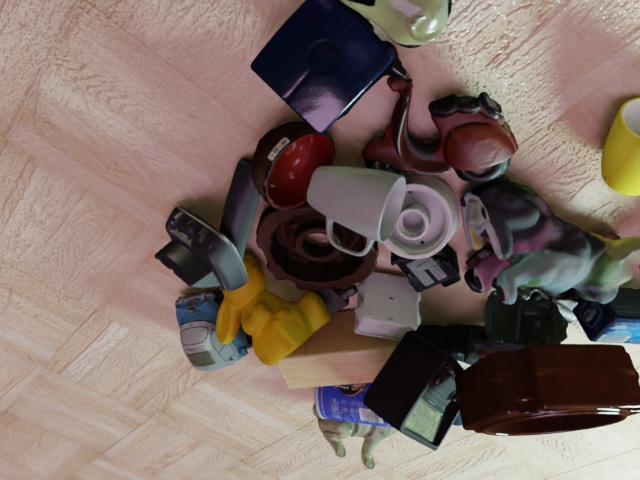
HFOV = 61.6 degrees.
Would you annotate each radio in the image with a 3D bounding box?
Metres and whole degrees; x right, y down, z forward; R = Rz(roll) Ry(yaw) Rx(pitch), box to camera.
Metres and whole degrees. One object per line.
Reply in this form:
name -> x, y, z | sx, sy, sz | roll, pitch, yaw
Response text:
radio -> 0.159, 0.232, 0.817 | 0.073, 0.131, 0.229 | 29, 169, 34

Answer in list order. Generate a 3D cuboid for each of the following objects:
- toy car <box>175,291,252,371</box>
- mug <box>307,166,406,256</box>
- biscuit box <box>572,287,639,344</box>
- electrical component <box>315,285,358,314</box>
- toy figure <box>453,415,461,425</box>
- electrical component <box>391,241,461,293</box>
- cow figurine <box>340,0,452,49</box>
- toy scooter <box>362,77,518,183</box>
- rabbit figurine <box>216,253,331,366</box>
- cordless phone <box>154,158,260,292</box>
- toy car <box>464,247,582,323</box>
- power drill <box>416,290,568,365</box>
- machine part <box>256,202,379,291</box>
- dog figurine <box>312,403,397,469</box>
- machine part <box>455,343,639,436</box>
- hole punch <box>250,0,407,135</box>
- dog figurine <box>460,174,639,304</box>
toy car -> -0.182, 0.165, 0.904 | 0.109, 0.103, 0.161 | -12, 130, 15
mug -> 0.038, -0.041, 0.654 | 0.107, 0.081, 0.109 | 22, 108, 22
biscuit box -> 0.472, 0.110, 0.773 | 0.203, 0.063, 0.059 | 6, 133, -15
electrical component -> 0.012, 0.089, 0.865 | 0.094, 0.021, 0.063 | -33, 119, 31
toy figure -> 0.242, 0.276, 0.976 | 0.058, 0.064, 0.154 | 20, 138, 42
electrical component -> 0.164, 0.040, 0.789 | 0.075, 0.048, 0.119 | -26, 122, 27
cow figurine -> 0.038, -0.250, 0.500 | 0.195, 0.127, 0.085 | 28, 125, -20
toy scooter -> 0.135, -0.132, 0.627 | 0.184, 0.075, 0.135 | -2, 129, 15
rabbit figurine -> -0.091, 0.101, 0.836 | 0.173, 0.122, 0.162 | 52, 131, 0
cordless phone -> -0.147, -0.034, 0.745 | 0.088, 0.147, 0.184 | 6, 107, -47
toy car -> 0.306, 0.072, 0.797 | 0.202, 0.053, 0.089 | 28, 132, -18
power drill -> 0.260, 0.147, 0.808 | 0.232, 0.086, 0.207 | 11, 151, 8
machine part -> -0.002, -0.002, 0.767 | 0.179, 0.056, 0.179 | 3, 132, 3
dog figurine -> 0.101, 0.313, 1.013 | 0.172, 0.121, 0.190 | 29, 114, -22
machine part -> 0.302, 0.208, 0.724 | 0.201, 0.087, 0.201 | 4, 152, -10
hole punch -> 0.004, -0.187, 0.568 | 0.142, 0.092, 0.116 | 44, 123, -3
dog figurine -> 0.308, -0.002, 0.694 | 0.219, 0.108, 0.191 | -12, 92, -8
